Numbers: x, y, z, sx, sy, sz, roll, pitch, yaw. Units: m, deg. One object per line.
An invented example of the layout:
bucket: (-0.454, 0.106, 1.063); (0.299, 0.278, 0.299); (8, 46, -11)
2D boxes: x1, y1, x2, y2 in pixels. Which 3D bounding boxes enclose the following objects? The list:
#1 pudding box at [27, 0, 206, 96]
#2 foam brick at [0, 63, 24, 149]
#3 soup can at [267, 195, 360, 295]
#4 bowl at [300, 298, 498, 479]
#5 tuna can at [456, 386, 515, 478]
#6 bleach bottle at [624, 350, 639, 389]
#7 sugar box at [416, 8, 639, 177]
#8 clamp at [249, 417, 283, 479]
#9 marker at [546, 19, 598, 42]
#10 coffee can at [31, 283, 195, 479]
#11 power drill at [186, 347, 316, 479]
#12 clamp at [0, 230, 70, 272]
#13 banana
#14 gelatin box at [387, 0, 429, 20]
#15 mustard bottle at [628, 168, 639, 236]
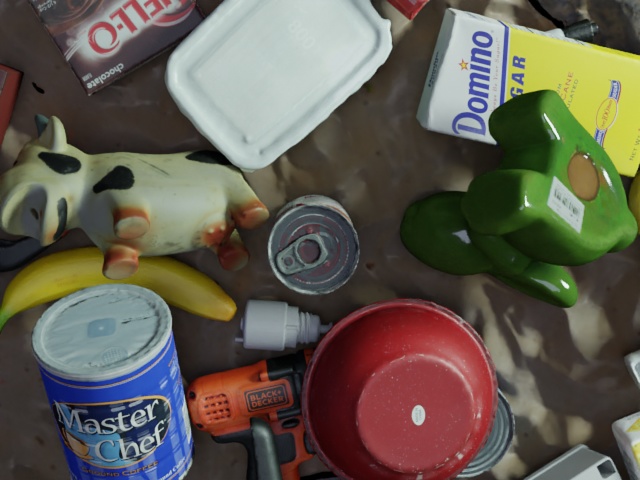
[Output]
pudding box: (-0.157, -0.180, 0.839); (0.113, 0.039, 0.090); (-31, 97, 4)
foam brick: (-0.275, -0.106, 0.842); (0.053, 0.051, 0.078); (18, 97, -3)
soup can: (-0.005, 0.001, 0.831); (0.068, 0.102, 0.068); (0, 97, -1)
bowl: (0.068, 0.128, 0.826); (0.162, 0.055, 0.162); (-1, 96, -8)
tuna can: (0.116, 0.151, 0.885); (0.086, 0.034, 0.086); (0, 97, 0)
bleach bottle: (0.363, 0.046, 0.859); (0.251, 0.068, 0.102); (-26, 97, 5)
sugar box: (0.172, -0.114, 0.832); (0.176, 0.048, 0.093); (11, 109, -9)
clamp: (-0.035, 0.253, 0.838); (0.210, 0.036, 0.164); (39, 95, -3)
marker: (0.163, -0.152, 0.853); (0.121, 0.020, 0.020); (-16, 97, 2)
coffee can: (-0.156, 0.119, 0.819); (0.103, 0.103, 0.140); (-4, 126, 0)
power drill: (-0.004, 0.182, 0.880); (0.184, 0.057, 0.187); (-12, 95, 1)
clamp: (-0.291, -0.005, 0.863); (0.171, 0.039, 0.120); (12, 107, 1)
banana: (-0.168, 0.038, 0.865); (0.197, 0.037, 0.069); (-4, 84, -4)
gelatin box: (0.065, -0.219, 0.813); (0.073, 0.089, 0.030); (41, 139, -5)
mustard bottle: (0.299, -0.044, 0.848); (0.096, 0.058, 0.192); (11, 97, -6)
